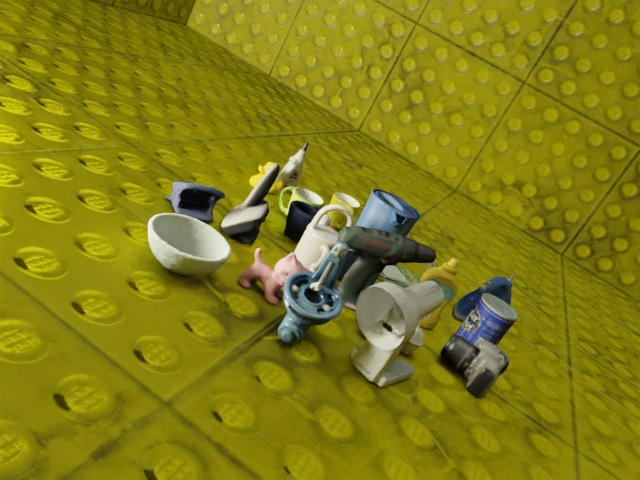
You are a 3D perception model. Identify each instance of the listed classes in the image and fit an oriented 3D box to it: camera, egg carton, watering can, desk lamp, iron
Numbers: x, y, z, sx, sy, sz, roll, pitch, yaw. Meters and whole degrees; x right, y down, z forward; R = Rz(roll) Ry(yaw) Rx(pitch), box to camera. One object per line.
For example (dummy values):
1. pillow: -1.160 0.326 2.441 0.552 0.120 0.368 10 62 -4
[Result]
1. camera: 0.357 0.268 1.317 0.136 0.100 0.143 37 22 19
2. egg carton: 0.160 0.191 1.284 0.150 0.069 0.107 24 21 -13
3. watering can: 0.006 -0.004 1.357 0.101 0.194 0.172 14 26 -35
4. desk lamp: 0.143 0.171 1.107 0.117 0.213 0.204 42 24 31
5. iron: 0.485 0.163 1.664 0.118 0.141 0.259 42 24 30

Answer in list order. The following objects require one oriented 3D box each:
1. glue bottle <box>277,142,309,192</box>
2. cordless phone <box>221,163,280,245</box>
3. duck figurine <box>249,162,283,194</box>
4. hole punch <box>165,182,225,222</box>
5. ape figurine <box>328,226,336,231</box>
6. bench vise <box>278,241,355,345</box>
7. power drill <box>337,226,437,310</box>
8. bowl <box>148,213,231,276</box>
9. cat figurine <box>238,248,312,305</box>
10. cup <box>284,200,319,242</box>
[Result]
1. glue bottle: -0.079 -0.231 1.798 0.037 0.173 0.078 41 24 29
2. cordless phone: -0.156 -0.096 1.373 0.094 0.185 0.147 25 21 -10
3. duck figurine: -0.153 -0.194 1.740 0.105 0.086 0.077 13 26 -35
4. hole punch: -0.294 -0.107 1.353 0.109 0.091 0.100 13 26 -36
5. ape figurine: 0.014 0.005 1.490 0.077 0.092 0.076 34 21 12
6. bench vise: -0.005 0.077 1.123 0.122 0.219 0.207 24 21 -12
7. power drill: 0.127 0.067 1.331 0.230 0.208 0.075 23 22 -15
8. bowl: -0.264 0.021 1.123 0.168 0.074 0.167 25 21 -10
9. cat figurine: -0.087 0.065 1.188 0.128 0.117 0.067 30 21 2
10. cup: -0.049 -0.047 1.525 0.091 0.095 0.118 35 22 16
